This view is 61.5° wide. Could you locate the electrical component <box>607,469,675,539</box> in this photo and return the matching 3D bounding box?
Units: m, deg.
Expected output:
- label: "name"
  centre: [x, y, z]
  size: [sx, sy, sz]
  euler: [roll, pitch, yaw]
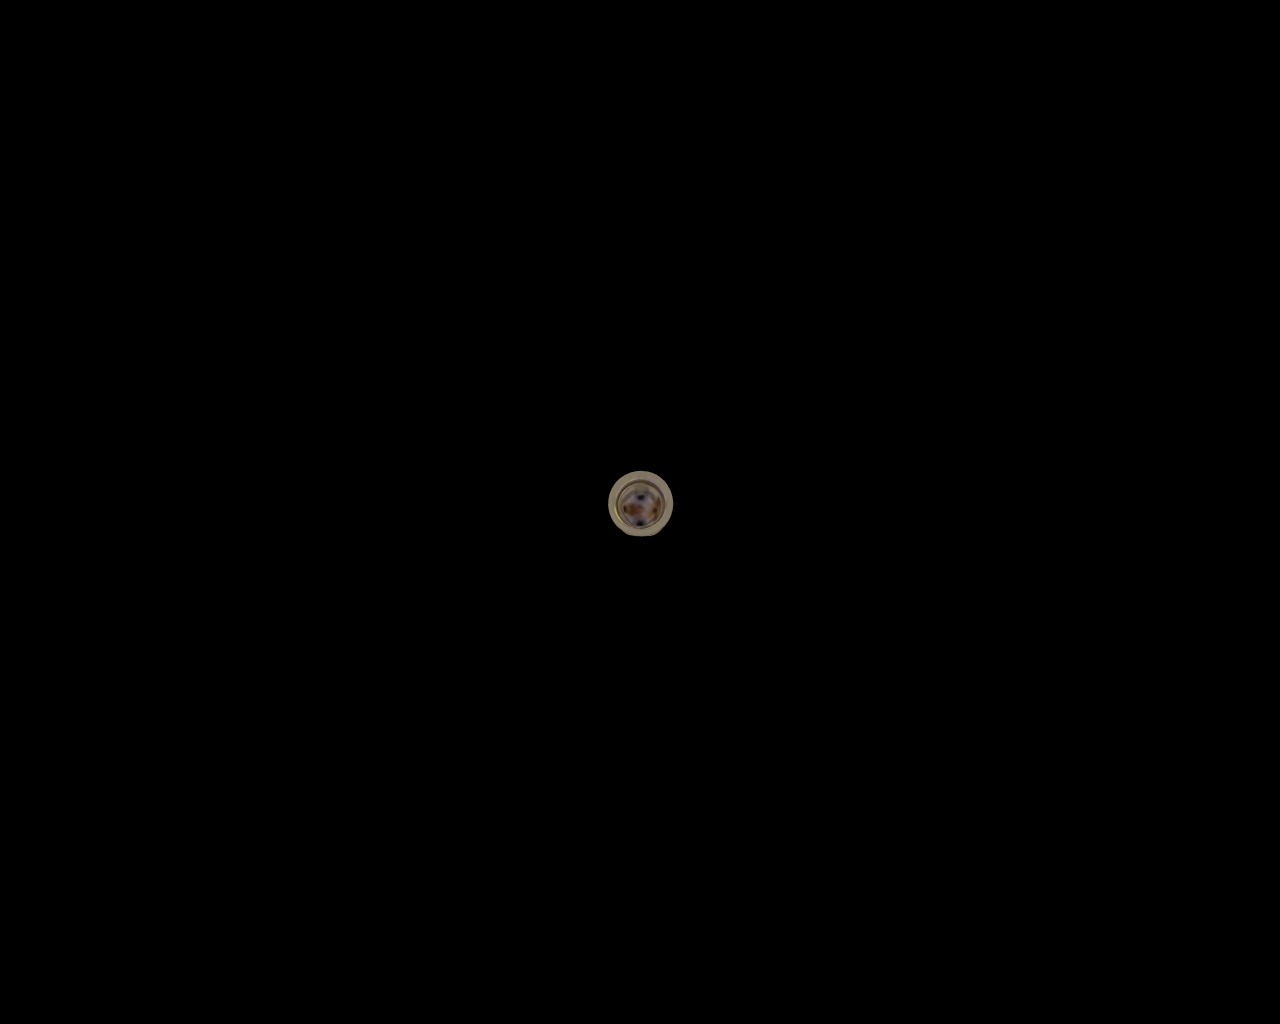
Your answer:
- label: "electrical component"
  centre: [0.001, -0.003, 0.650]
  size: [0.040, 0.040, 0.046]
  euler: [0, -9, 0]
